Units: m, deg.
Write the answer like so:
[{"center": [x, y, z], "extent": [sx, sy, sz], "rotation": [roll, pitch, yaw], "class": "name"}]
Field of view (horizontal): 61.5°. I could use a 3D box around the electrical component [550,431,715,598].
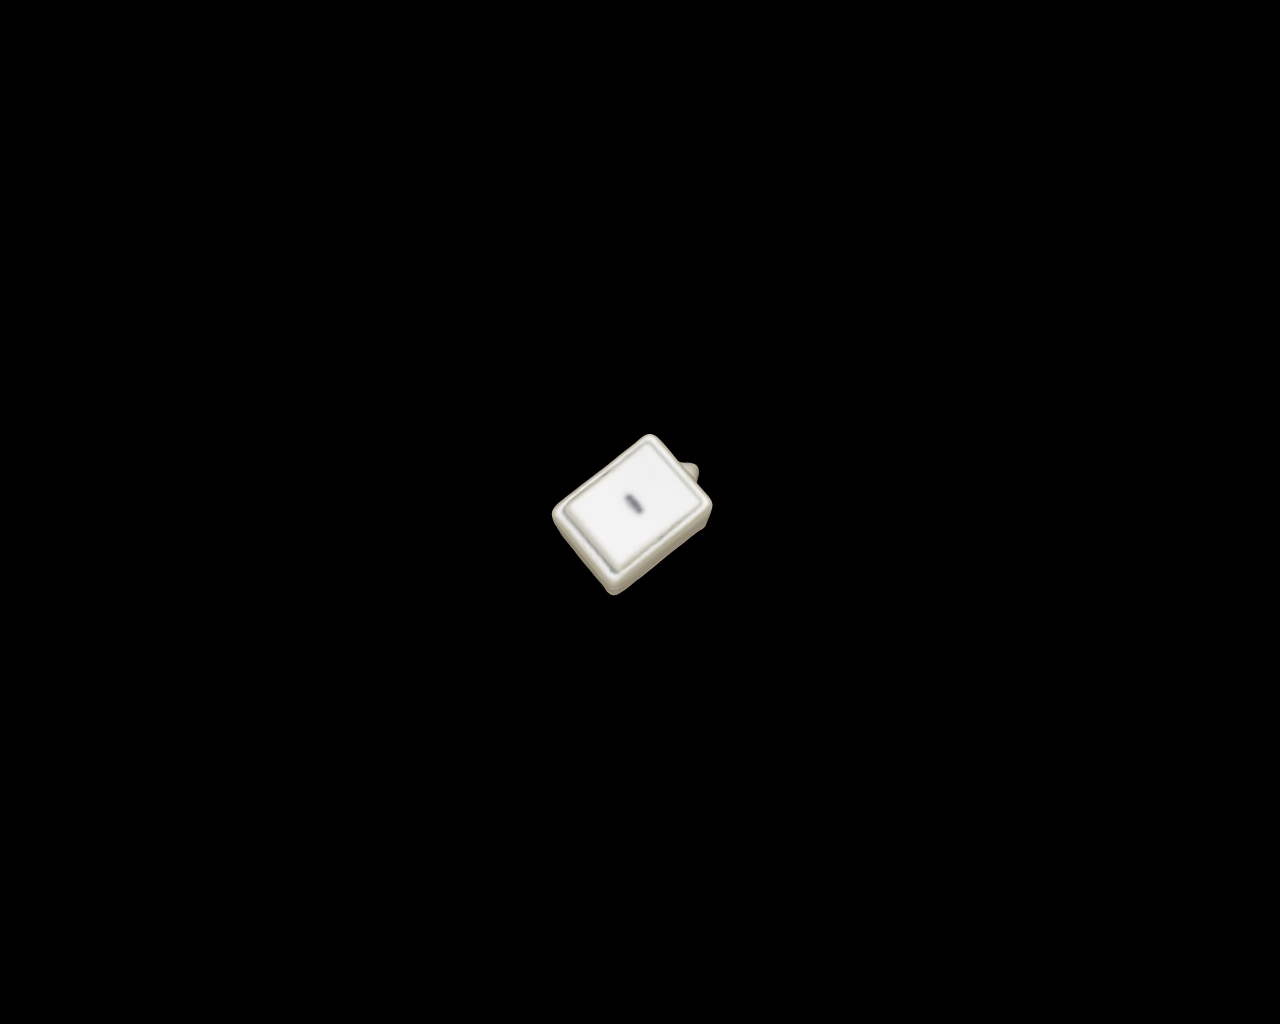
[{"center": [0.001, -0.003, 0.650], "extent": [0.096, 0.062, 0.061], "rotation": [-38, -9, -7], "class": "electrical component"}]
